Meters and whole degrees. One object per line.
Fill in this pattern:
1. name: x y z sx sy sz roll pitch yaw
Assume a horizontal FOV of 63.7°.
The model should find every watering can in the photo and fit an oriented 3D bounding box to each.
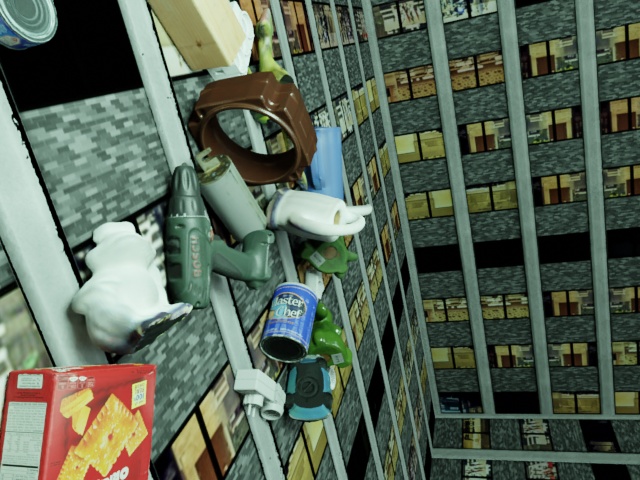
1. watering can: 0.004 -0.062 1.235 0.351 0.225 0.103 -34 136 -71

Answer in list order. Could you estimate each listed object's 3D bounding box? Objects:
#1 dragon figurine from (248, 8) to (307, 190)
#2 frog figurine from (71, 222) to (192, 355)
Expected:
1. dragon figurine: -0.088 -0.344 1.253 0.248 0.122 0.402 -80 158 -59
2. frog figurine: -0.254 0.059 0.654 0.160 0.121 0.139 49 27 8
